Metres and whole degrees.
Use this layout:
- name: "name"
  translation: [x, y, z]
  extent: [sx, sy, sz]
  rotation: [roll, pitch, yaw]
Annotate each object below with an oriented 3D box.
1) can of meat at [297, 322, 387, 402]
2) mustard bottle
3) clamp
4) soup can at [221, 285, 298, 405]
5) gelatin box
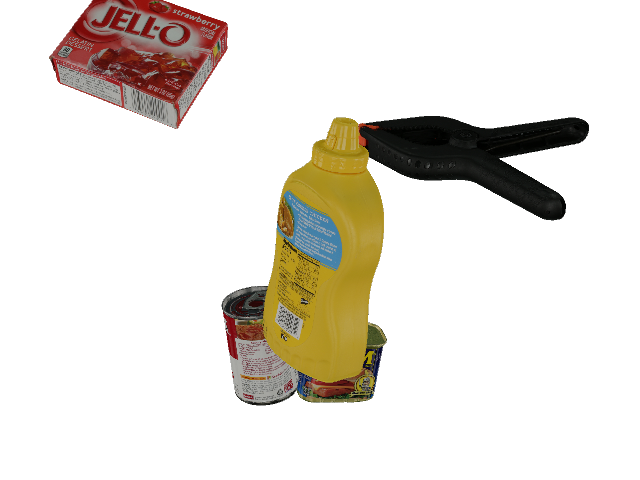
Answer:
- name: "can of meat"
  translation: [0.022, 0.148, 1.296]
  extent: [0.102, 0.084, 0.057]
  rotation: [2, 24, -15]
- name: "mustard bottle"
  translation: [0.004, 0.002, 0.793]
  extent: [0.058, 0.192, 0.096]
  rotation: [-9, 29, -34]
- name: "clamp"
  translation: [0.139, -0.084, 0.971]
  extent: [0.210, 0.036, 0.164]
  rotation: [14, 35, 22]
- name: "soup can"
  translation: [-0.059, 0.106, 1.075]
  extent: [0.068, 0.102, 0.068]
  rotation: [-5, 24, 2]
- name: "gelatin box"
  translation: [-0.114, -0.119, 0.676]
  extent: [0.089, 0.073, 0.030]
  rotation: [22, -30, 9]
